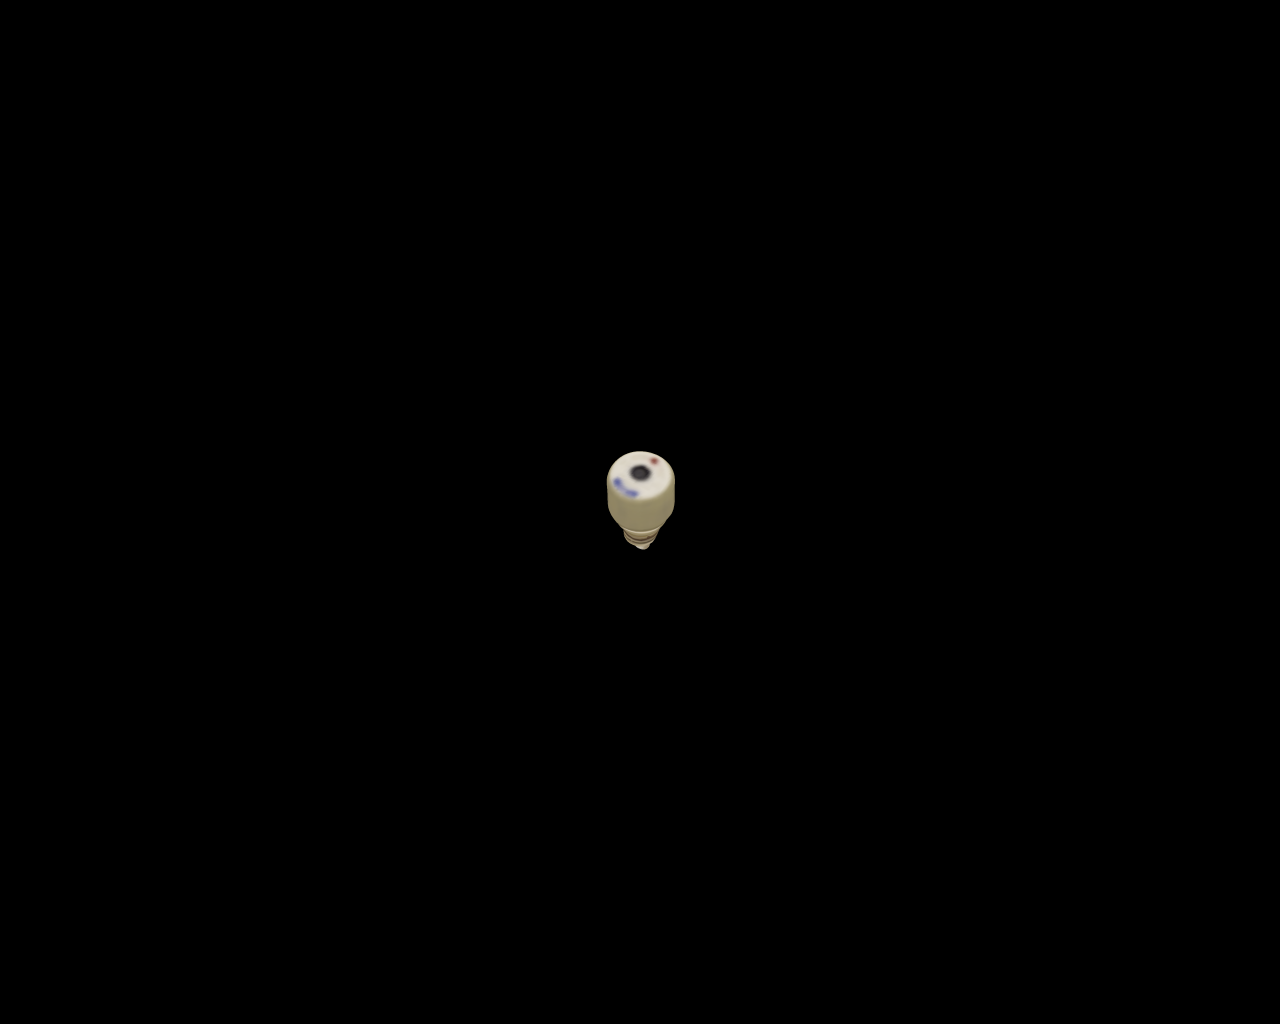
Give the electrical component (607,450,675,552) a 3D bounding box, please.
[{"bbox_3d":[0.001,-0.003,0.650,0.040,0.040,0.078,0,-37,0],"label":"electrical component"}]
